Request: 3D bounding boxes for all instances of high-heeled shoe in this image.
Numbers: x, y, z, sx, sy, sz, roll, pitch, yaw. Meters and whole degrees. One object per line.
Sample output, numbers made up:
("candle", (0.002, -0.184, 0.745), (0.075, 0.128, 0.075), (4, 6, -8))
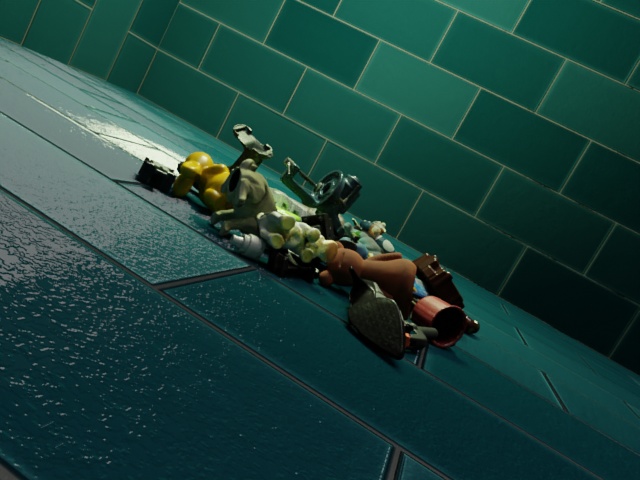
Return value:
("high-heeled shoe", (0.105, 0.149, 0.956), (0.145, 0.086, 0.249), (61, 4, -40))

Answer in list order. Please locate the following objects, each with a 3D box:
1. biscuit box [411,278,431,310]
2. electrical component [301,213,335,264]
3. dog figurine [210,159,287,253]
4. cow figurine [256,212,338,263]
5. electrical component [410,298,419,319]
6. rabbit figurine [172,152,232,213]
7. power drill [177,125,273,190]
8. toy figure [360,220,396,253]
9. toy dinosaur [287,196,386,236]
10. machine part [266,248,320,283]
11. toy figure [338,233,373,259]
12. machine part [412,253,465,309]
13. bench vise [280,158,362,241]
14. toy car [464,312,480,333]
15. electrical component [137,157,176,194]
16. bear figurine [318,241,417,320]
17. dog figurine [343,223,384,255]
("biscuit box", (0.184, 0.114, 1.284), (0.202, 0.063, 0.059), (23, 43, -41))
("electrical component", (-0.003, -0.004, 1.253), (0.058, 0.114, 0.134), (-10, 2, 11))
("dog figurine", (-0.106, -0.060, 1.109), (0.190, 0.172, 0.121), (15, 25, -30))
("cow figurine", (-0.046, -0.003, 1.046), (0.167, 0.068, 0.098), (27, 0, -39))
("electrical component", (0.239, 0.171, 1.240), (0.078, 0.045, 0.102), (28, 8, 11))
("rabbit figurine", (-0.259, -0.133, 1.227), (0.162, 0.121, 0.173), (-13, 55, -47))
("power drill", (-0.225, -0.177, 1.308), (0.232, 0.207, 0.086), (41, 21, 4))
("toy figure", (0.169, 0.004, 1.554), (0.154, 0.058, 0.064), (58, 17, 8))
("toy dinosaur", (0.007, -0.047, 1.610), (0.404, 0.131, 0.192), (17, 12, -28))
("machine part", (-0.053, 0.049, 1.045), (0.084, 0.039, 0.138), (41, 12, 25))
("toy figure", (0.076, 0.034, 1.265), (0.089, 0.082, 0.180), (59, 10, 21))
("machine part", (0.306, 0.115, 1.395), (0.179, 0.056, 0.179), (57, -1, 2))
("bench vise", (-0.017, -0.107, 1.358), (0.240, 0.223, 0.129), (40, 12, -26))
("toy car", (0.360, 0.191, 1.494), (0.089, 0.053, 0.202), (29, 10, -37))
("electrical component", (-0.352, -0.137, 1.163), (0.075, 0.047, 0.119), (25, 9, -27))
("bear figurine", (0.102, 0.083, 1.136), (0.196, 0.120, 0.131), (6, -33, 10))
("dog figurine", (0.143, 0.058, 1.427), (0.219, 0.108, 0.191), (37, 8, 24))
